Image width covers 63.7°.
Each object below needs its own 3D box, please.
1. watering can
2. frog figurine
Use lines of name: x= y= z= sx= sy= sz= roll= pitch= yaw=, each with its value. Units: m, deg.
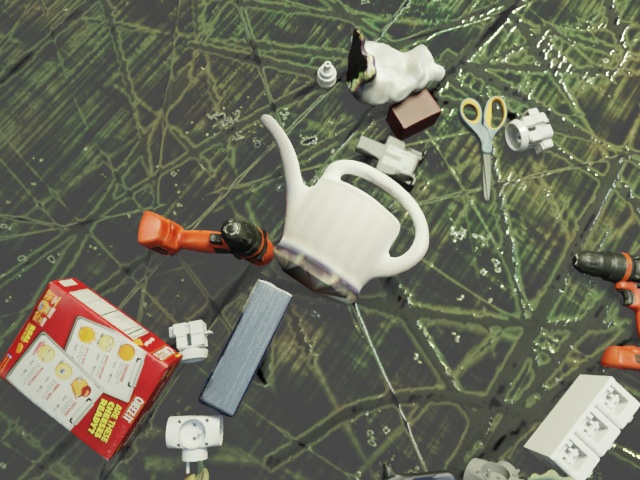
watering can: x=0.003 y=-0.042 z=0.831 sx=0.348 sy=0.226 sz=0.103 roll=32 pitch=-13 yaw=6
frog figurine: x=0.130 y=-0.295 z=0.910 sx=0.159 sy=0.120 sz=0.140 roll=4 pitch=37 yaw=-24
